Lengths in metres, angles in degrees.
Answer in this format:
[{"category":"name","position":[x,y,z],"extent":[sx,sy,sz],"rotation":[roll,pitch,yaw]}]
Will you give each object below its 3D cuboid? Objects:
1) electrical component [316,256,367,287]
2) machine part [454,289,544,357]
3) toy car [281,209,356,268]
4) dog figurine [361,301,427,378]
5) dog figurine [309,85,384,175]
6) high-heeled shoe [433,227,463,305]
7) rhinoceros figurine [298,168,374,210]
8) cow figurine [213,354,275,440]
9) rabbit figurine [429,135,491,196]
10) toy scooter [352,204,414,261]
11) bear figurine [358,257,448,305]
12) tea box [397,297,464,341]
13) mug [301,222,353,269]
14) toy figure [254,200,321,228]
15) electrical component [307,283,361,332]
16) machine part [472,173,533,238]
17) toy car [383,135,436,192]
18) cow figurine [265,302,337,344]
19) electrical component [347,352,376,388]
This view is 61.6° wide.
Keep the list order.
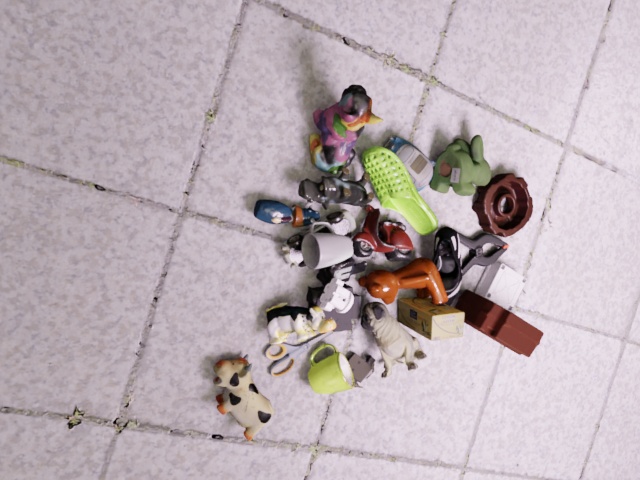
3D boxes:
[{"category":"electrical component","position":[0.055,0.065,1.319],"extent":[0.119,0.048,0.074],"rotation":[-18,138,-31]},{"category":"machine part","position":[0.474,0.224,1.442],"extent":[0.201,0.202,0.087],"rotation":[31,89,-23]},{"category":"toy car","position":[-0.003,-0.004,1.301],"extent":[0.202,0.056,0.073],"rotation":[-31,115,-14]},{"category":"dog figurine","position":[0.185,0.234,1.388],"extent":[0.121,0.172,0.190],"rotation":[-22,88,13]},{"category":"dog figurine","position":[0.057,-0.242,1.203],"extent":[0.108,0.219,0.191],"rotation":[5,95,-19]},{"category":"high-heeled shoe","position":[0.324,0.086,1.384],"extent":[0.086,0.145,0.248],"rotation":[1,100,14]},{"category":"rhinoceros figurine","position":[0.039,-0.118,1.278],"extent":[0.190,0.112,0.073],"rotation":[1,72,-35]},{"category":"cow figurine","position":[-0.182,0.359,1.267],"extent":[0.127,0.085,0.194],"rotation":[-39,107,-6]},{"category":"rabbit figurine","position":[0.381,-0.191,1.413],"extent":[0.170,0.121,0.159],"rotation":[-1,91,-40]},{"category":"toy scooter","position":[0.158,-0.018,1.352],"extent":[0.184,0.075,0.135],"rotation":[7,74,-31]},{"category":"bear figurine","position":[0.208,0.122,1.366],"extent":[0.196,0.120,0.131],"rotation":[-22,103,-17]},{"category":"tea box","position":[0.281,0.198,1.380],"extent":[0.098,0.170,0.068],"rotation":[-4,99,-23]},{"category":"mug","position":[0.018,0.012,1.246],"extent":[0.107,0.081,0.109],"rotation":[-2,68,-34]},{"category":"toy figure","position":[-0.076,-0.061,1.260],"extent":[0.154,0.058,0.064],"rotation":[10,71,-20]},{"category":"electrical component","position":[0.036,0.168,1.340],"extent":[0.134,0.058,0.114],"rotation":[-4,101,-21]},{"category":"machine part","position":[0.508,-0.097,1.490],"extent":[0.179,0.056,0.179],"rotation":[-4,99,-22]},{"category":"toy car","position":[0.228,-0.187,1.341],"extent":[0.161,0.103,0.109],"rotation":[44,80,-23]},{"category":"cow figurine","position":[-0.047,0.188,1.272],"extent":[0.167,0.068,0.098],"rotation":[-14,82,15]},{"category":"electrical component","position":[0.099,0.338,1.399],"extent":[0.078,0.045,0.102],"rotation":[34,81,6]}]
